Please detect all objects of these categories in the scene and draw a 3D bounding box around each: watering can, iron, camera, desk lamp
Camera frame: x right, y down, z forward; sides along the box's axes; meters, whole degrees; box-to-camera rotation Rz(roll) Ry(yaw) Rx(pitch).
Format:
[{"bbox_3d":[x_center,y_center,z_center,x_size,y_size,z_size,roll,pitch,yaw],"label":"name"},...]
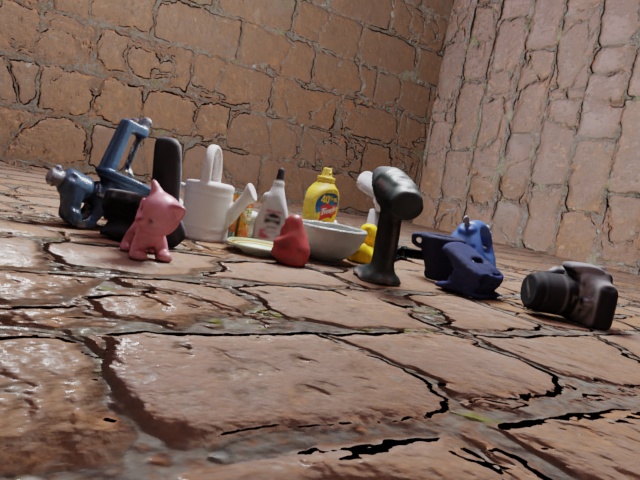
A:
[{"bbox_3d":[-0.219,-0.097,1.176,0.173,0.194,0.100,8,6,-16],"label":"watering can"},{"bbox_3d":[0.357,0.019,1.313,0.118,0.141,0.259,13,6,31],"label":"iron"},{"bbox_3d":[0.412,0.082,0.978,0.137,0.101,0.143,9,6,-8],"label":"camera"},{"bbox_3d":[0.161,-0.084,1.630,0.202,0.213,0.118,15,8,43],"label":"desk lamp"}]

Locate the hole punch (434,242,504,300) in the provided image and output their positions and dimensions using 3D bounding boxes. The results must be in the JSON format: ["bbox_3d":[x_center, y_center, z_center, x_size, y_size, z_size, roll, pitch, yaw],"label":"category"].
[{"bbox_3d":[0.282,0.056,1.059,0.100,0.091,0.109,15,7,42],"label":"hole punch"}]

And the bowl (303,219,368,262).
[{"bbox_3d":[0.011,0.004,1.183,0.167,0.075,0.167,10,6,-1],"label":"bowl"}]

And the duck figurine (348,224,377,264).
[{"bbox_3d":[0.102,0.006,1.267,0.077,0.086,0.105,11,6,10],"label":"duck figurine"}]

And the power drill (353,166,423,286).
[{"bbox_3d":[0.118,-0.030,1.036,0.076,0.208,0.229,9,6,-11],"label":"power drill"}]

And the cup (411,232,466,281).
[{"bbox_3d":[0.234,0.034,1.179,0.117,0.095,0.092,14,7,35],"label":"cup"}]

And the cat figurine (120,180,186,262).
[{"bbox_3d":[-0.246,-0.031,0.849,0.067,0.118,0.127,6,7,-34],"label":"cat figurine"}]

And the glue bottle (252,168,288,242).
[{"bbox_3d":[-0.100,-0.074,1.264,0.078,0.173,0.037,9,6,-10],"label":"glue bottle"}]

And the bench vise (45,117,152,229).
[{"bbox_3d":[-0.379,-0.126,1.052,0.121,0.220,0.208,13,6,26],"label":"bench vise"}]

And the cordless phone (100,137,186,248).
[{"bbox_3d":[-0.294,-0.086,0.976,0.147,0.185,0.094,12,6,22],"label":"cordless phone"}]

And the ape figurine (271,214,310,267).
[{"bbox_3d":[-0.050,-0.001,1.036,0.078,0.092,0.075,6,7,-37],"label":"ape figurine"}]

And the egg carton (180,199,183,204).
[{"bbox_3d":[-0.364,-0.064,1.230,0.150,0.069,0.107,12,6,16],"label":"egg carton"}]
